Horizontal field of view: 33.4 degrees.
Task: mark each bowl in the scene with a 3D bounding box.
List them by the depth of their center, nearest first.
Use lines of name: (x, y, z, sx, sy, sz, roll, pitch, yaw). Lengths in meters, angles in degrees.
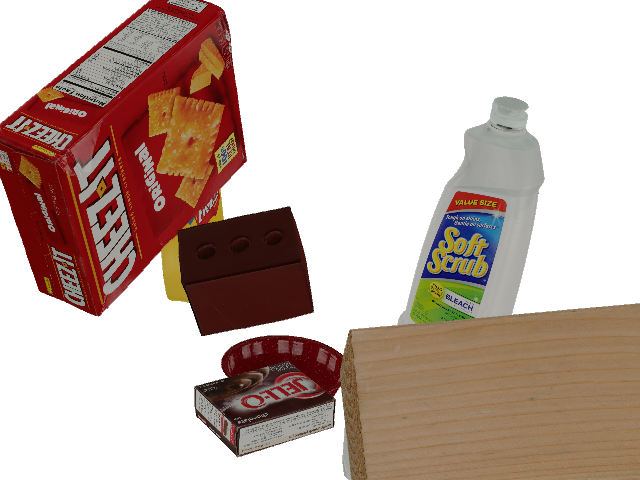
bowl: (-0.045, 0.179, 1.342, 0.162, 0.055, 0.162, 3, 21, -2)

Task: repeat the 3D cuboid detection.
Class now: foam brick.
foam brick: (-0.048, 0.020, 0.689, 0.078, 0.051, 0.053, -12, 42, 0)

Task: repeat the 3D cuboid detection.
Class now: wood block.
wood block: (0.119, 0.092, 0.563, 0.206, 0.091, 0.090, -5, -21, -4)

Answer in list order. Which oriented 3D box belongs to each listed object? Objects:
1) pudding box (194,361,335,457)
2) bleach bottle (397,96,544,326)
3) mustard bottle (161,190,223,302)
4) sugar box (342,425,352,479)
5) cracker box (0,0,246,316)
pudding box: (-0.055, 0.163, 1.047, 0.113, 0.039, 0.090, -14, 25, -30)
bleach bottle: (0.138, -0.010, 0.952, 0.103, 0.251, 0.067, 28, 36, 31)
mustard bottle: (-0.137, -0.038, 1.115, 0.058, 0.192, 0.096, 6, 26, 24)
sugar box: (0.086, 0.177, 0.817, 0.048, 0.093, 0.176, -13, 25, -37)
cracker box: (-0.147, -0.071, 0.844, 0.072, 0.164, 0.213, 20, 49, 23)
